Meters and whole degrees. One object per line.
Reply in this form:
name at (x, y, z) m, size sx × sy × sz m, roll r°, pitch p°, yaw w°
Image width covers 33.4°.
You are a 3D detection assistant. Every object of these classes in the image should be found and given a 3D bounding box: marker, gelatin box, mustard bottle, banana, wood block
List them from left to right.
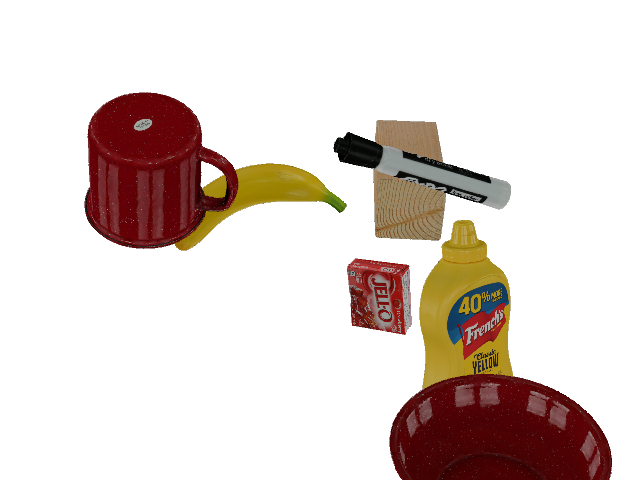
banana at (-0.075, -0.036, 1.036) m, size 0.198 × 0.069 × 0.037 m, roll -12°, pitch 19°, yaw 30°
gelatin box at (0.074, 0.069, 1.332) m, size 0.073 × 0.089 × 0.030 m, roll 8°, pitch 30°, yaw 24°
wood block at (0.122, -0.088, 1.497) m, size 0.091 × 0.090 × 0.206 m, roll 3°, pitch 29°, yaw 0°
marker at (0.064, -0.044, 0.670) m, size 0.121 × 0.020 × 0.020 m, roll 15°, pitch -6°, yaw -20°
mustard bottle at (0.135, 0.076, 0.987) m, size 0.096 × 0.192 × 0.058 m, roll -13°, pitch 17°, yaw -33°

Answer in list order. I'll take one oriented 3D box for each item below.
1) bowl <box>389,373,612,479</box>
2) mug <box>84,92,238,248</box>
bowl at (0.132, 0.171, 0.797) m, size 0.162 × 0.055 × 0.162 m, roll -1°, pitch 34°, yaw 0°
mug at (-0.118, -0.052, 0.789) m, size 0.117 × 0.093 × 0.081 m, roll 14°, pitch -43°, yaw 5°
